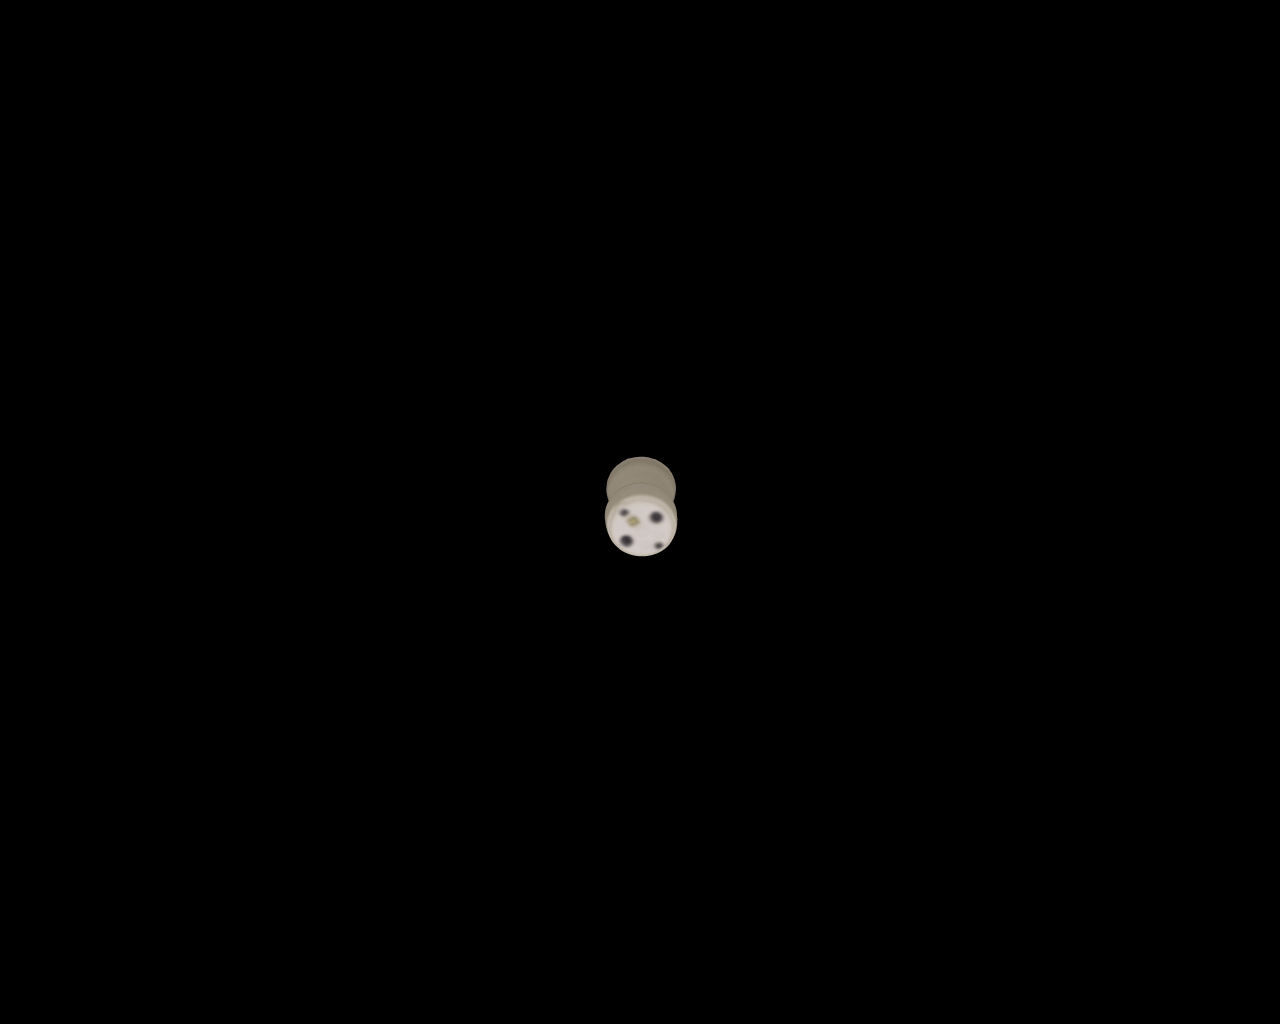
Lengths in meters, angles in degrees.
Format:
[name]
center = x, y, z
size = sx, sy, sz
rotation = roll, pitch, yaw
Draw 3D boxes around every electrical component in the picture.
[electrical component]
center = 0.001, -0.003, 0.650
size = 0.045, 0.044, 0.055
rotation = 0, 28, 0
